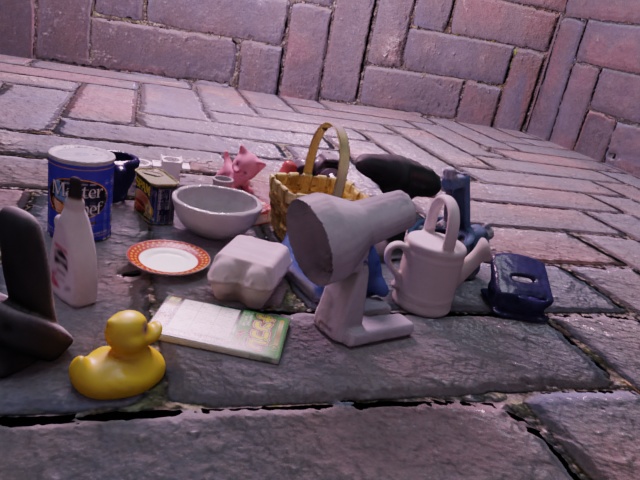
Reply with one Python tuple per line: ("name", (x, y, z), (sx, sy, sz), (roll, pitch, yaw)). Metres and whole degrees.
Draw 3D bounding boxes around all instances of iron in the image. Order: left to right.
("iron", (0.009, 0.003, 0.959), (0.119, 0.141, 0.257), (-4, 26, -35))

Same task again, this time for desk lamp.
("desk lamp", (0.048, 0.033, 0.804), (0.204, 0.213, 0.117), (-4, 26, -34))

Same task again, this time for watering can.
("watering can", (0.195, 0.019, 0.941), (0.173, 0.194, 0.100), (-3, 25, -33))

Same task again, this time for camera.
("camera", (0.007, -0.163, 1.439), (0.143, 0.101, 0.136), (3, 23, -20))

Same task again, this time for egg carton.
("egg carton", (-0.107, 0.045, 0.893), (0.107, 0.069, 0.150), (14, 21, 6))

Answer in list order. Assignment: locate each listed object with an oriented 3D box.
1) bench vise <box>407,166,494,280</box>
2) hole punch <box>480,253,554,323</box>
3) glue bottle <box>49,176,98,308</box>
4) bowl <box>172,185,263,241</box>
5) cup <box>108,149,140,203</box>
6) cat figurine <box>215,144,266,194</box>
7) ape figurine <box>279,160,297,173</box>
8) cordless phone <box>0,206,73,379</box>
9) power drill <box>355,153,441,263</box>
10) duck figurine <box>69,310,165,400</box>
("bench vise", (0.245, -0.034, 1.066), (0.121, 0.220, 0.208), (24, 25, 31))
("hole punch", (0.350, 0.082, 1.004), (0.108, 0.091, 0.101), (9, 21, -5))
("glue bottle", (-0.325, -0.001, 0.755), (0.077, 0.173, 0.037), (24, 25, 31))
("bowl", (-0.194, -0.044, 1.069), (0.167, 0.075, 0.167), (10, 21, -4))
("cup", (-0.399, -0.117, 1.120), (0.092, 0.095, 0.117), (-2, 25, -31))
("cat figurine", (-0.186, -0.168, 1.329), (0.127, 0.118, 0.067), (28, 27, 37))
("ape figurine", (-0.077, -0.143, 1.358), (0.076, 0.092, 0.077), (3, 23, -21))
("cordless phone", (-0.344, 0.039, 0.625), (0.147, 0.185, 0.094), (19, 22, 20))
("power drill", (0.138, -0.066, 1.111), (0.230, 0.208, 0.075), (-8, 28, -41))
("duck figurine", (-0.218, 0.119, 0.626), (0.105, 0.086, 0.077), (-8, 28, -41))
